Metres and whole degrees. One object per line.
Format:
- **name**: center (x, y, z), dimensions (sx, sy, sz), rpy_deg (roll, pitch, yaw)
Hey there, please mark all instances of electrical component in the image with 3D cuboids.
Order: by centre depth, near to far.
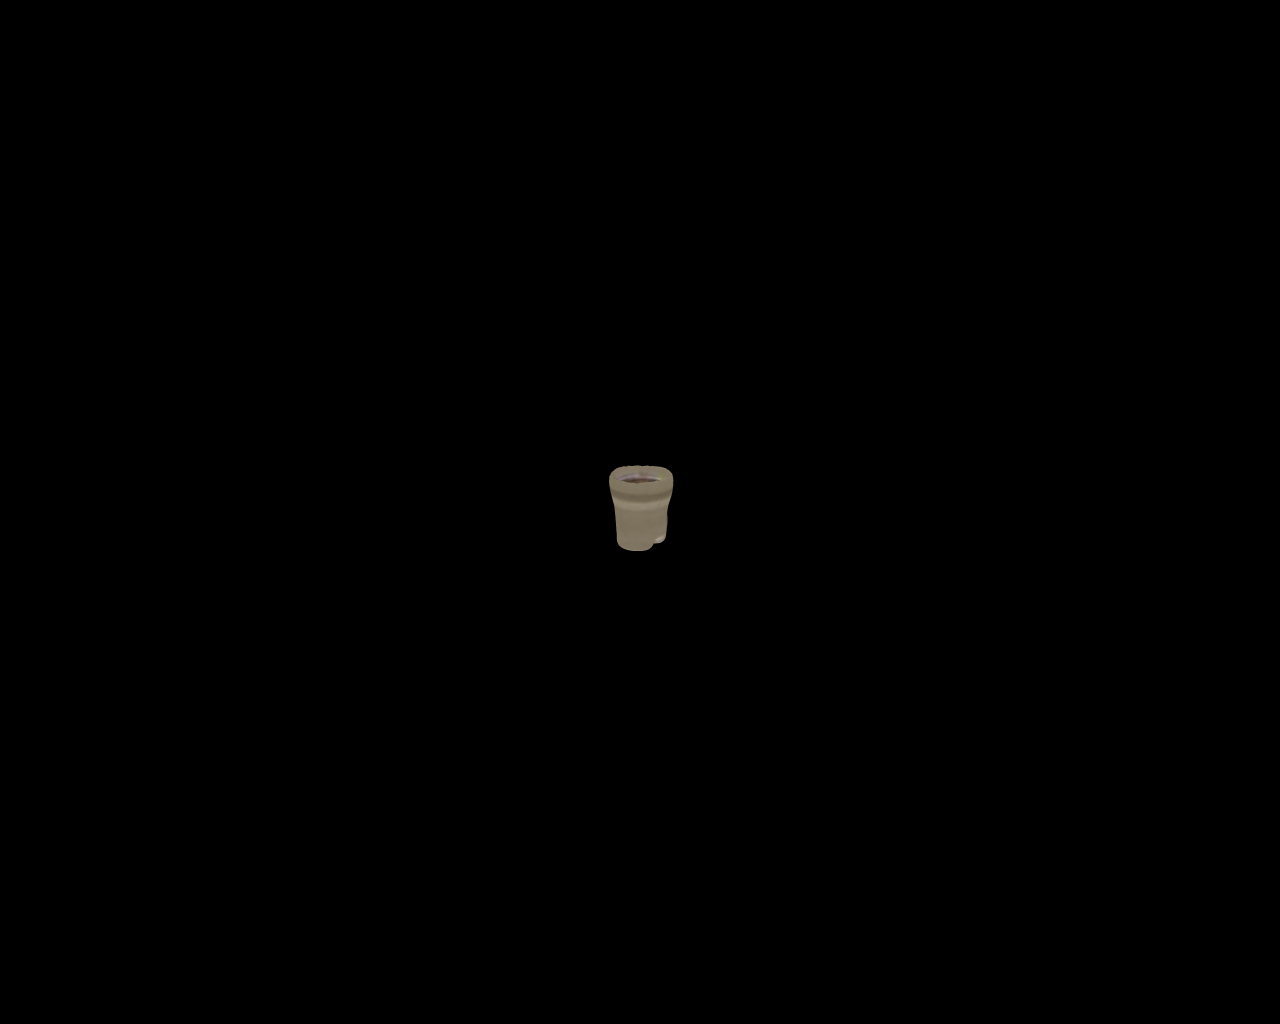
- **electrical component**: center (0.001, -0.003, 0.650), dimensions (0.040, 0.046, 0.040), rpy_deg (0, 20, 0)
